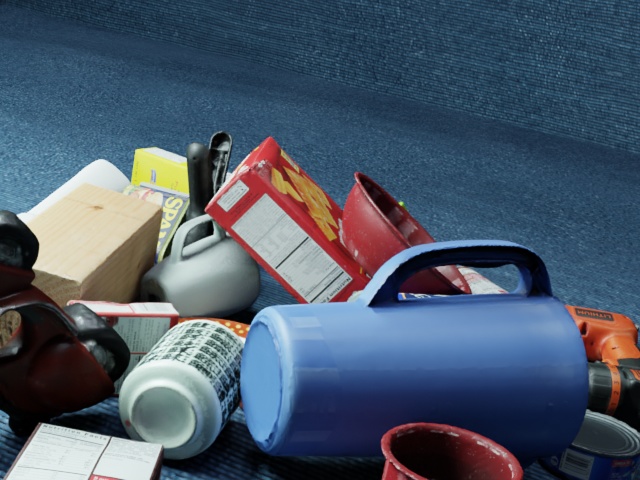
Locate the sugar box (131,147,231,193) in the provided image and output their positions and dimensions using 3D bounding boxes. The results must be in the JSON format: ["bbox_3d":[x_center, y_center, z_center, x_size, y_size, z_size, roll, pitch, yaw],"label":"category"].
[{"bbox_3d":[-0.159,-0.048,1.322,0.176,0.093,0.048,20,19,33],"label":"sugar box"}]

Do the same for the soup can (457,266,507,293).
[{"bbox_3d":[0.172,0.076,1.141,0.068,0.068,0.102,2,18,-28],"label":"soup can"}]

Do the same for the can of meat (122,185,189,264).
[{"bbox_3d":[-0.185,-0.008,1.167,0.084,0.057,0.102,12,56,17],"label":"can of meat"}]

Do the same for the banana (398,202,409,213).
[{"bbox_3d":[0.108,0.055,1.120,0.069,0.037,0.198,35,34,-46],"label":"banana"}]

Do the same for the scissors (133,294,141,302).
[{"bbox_3d":[-0.199,0.051,1.082,0.096,0.016,0.201,26,22,34],"label":"scissors"}]

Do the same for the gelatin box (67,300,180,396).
[{"bbox_3d":[-0.164,0.088,0.871,0.089,0.073,0.030,3,17,-23],"label":"gelatin box"}]

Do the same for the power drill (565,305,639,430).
[{"bbox_3d":[0.274,0.125,1.062,0.184,0.057,0.187,12,18,-7],"label":"power drill"}]

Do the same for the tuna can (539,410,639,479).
[{"bbox_3d":[0.225,0.174,0.893,0.086,0.034,0.086,9,15,-3],"label":"tuna can"}]

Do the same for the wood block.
[{"bbox_3d":[-0.223,0.027,0.971,0.091,0.090,0.206,17,22,6],"label":"wood block"}]

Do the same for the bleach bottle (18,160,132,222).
[{"bbox_3d":[-0.287,-0.007,1.122,0.068,0.103,0.250,43,25,-3],"label":"bleach bottle"}]

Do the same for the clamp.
[{"bbox_3d":[-0.120,-0.035,1.144,0.039,0.171,0.120,12,22,12],"label":"clamp"}]

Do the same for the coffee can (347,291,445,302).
[{"bbox_3d":[0.098,0.099,0.947,0.140,0.103,0.103,4,17,-23],"label":"coffee can"}]

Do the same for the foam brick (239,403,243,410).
[{"bbox_3d":[-0.033,0.122,0.877,0.052,0.051,0.078,0,18,-27],"label":"foam brick"}]

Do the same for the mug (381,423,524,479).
[{"bbox_3d":[0.074,0.173,0.707,0.093,0.081,0.117,3,17,-24],"label":"mug"}]

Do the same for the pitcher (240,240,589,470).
[{"bbox_3d":[0.069,0.093,0.807,0.242,0.145,0.149,2,56,-22],"label":"pitcher"}]

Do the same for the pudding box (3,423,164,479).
[{"bbox_3d":[-0.153,0.162,0.682,0.090,0.039,0.113,10,14,-1],"label":"pudding box"}]

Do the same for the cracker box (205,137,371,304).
[{"bbox_3d":[-0.007,0.001,1.094,0.213,0.072,0.164,44,14,-7],"label":"cracker box"}]

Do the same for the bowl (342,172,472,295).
[{"bbox_3d":[0.072,0.011,1.021,0.162,0.055,0.162,44,11,-11],"label":"bowl"}]
